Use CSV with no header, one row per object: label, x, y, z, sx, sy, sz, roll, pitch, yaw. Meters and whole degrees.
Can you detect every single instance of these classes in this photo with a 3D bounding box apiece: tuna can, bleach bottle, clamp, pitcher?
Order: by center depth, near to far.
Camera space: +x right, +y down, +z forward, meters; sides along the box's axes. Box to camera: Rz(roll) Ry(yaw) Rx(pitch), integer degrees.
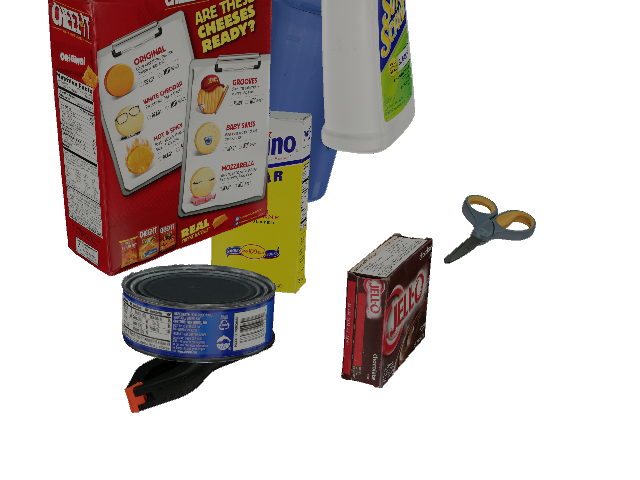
tuna can,-0.068,0.040,0.599,0.086,0.034,0.086,3,13,-1
bleach bottle,0.035,-0.208,0.912,0.068,0.251,0.102,10,34,25
clamp,-0.130,0.129,1.128,0.120,0.039,0.171,-9,20,36
pitcher,-0.014,-0.169,1.280,0.145,0.243,0.149,6,23,-14

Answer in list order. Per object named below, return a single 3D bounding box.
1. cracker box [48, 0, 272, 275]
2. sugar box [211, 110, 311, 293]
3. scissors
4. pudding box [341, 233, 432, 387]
cracker box,-0.119,-0.101,0.820,0.163,0.214,0.072,-23,36,-39
sugar box,-0.060,-0.040,1.061,0.093,0.176,0.048,4,16,11
scissors,0.169,-0.016,1.201,0.201,0.016,0.096,-13,39,-45
pudding box,0.054,0.052,0.844,0.039,0.090,0.113,10,20,19
